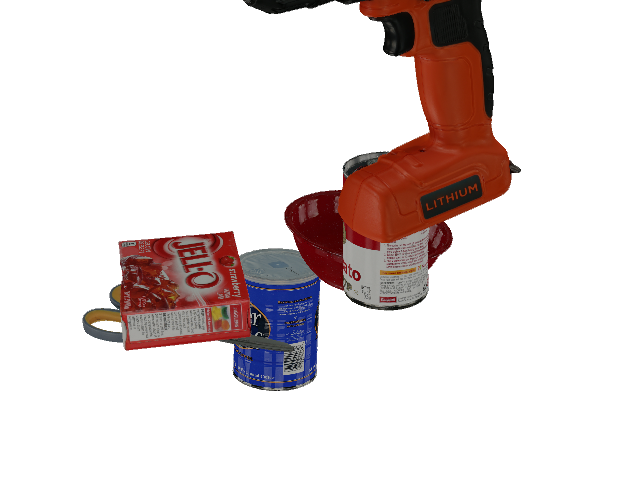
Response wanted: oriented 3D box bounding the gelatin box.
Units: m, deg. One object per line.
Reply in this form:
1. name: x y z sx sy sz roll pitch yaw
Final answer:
1. gelatin box: -0.082 0.027 0.638 0.073 0.030 0.089 -5 28 -8

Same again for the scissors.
1. scissors: -0.127 0.074 1.037 0.201 0.016 0.096 2 32 -4

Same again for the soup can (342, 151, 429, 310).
1. soup can: 0.050 -0.008 0.801 0.068 0.102 0.068 0 26 0

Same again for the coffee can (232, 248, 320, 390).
1. coffee can: -0.052 0.092 1.261 0.103 0.140 0.103 2 20 -1

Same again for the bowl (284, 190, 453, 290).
1. bowl: 0.043 0.008 1.022 0.162 0.055 0.162 6 24 -3

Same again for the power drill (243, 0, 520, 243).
1. power drill: 0.043 -0.095 0.577 0.184 0.188 0.057 -21 36 -24
